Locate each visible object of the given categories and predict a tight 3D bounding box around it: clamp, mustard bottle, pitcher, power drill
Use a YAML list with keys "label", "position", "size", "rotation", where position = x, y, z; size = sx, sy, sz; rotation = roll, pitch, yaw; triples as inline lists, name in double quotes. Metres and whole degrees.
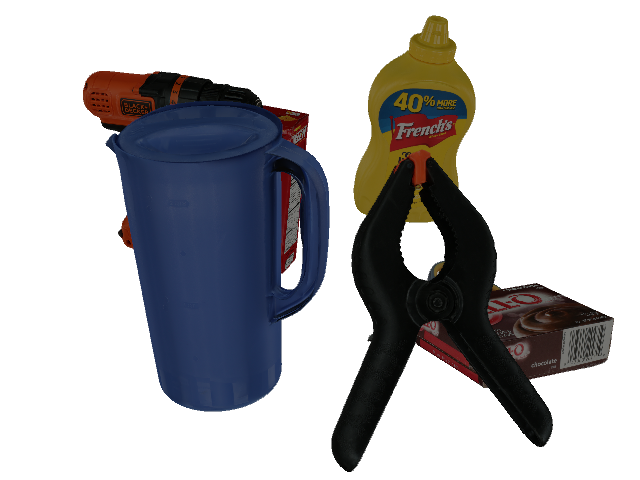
- label: "clamp"
  position: [0.050, 0.041, 0.571]
  size: [0.120, 0.171, 0.039]
  rotation: [-14, -5, -17]
- label: "mustard bottle"
  position: [0.089, -0.110, 0.967]
  size: [0.096, 0.192, 0.058]
  rotation: [5, 32, -5]
- label: "pitcher"
  position: [-0.081, 0.017, 0.876]
  size: [0.144, 0.243, 0.149]
  rotation: [-13, 29, -20]
- label: "power drill"
  position: [-0.140, -0.076, 1.059]
  size: [0.185, 0.188, 0.057]
  rotation: [10, 30, 20]

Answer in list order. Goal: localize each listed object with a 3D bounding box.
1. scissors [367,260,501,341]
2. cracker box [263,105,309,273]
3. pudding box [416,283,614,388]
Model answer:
- label: "scissors"
  position: [0.112, 0.063, 1.166]
  size: [0.201, 0.016, 0.096]
  rotation: [-8, 41, -31]
- label: "cracker box"
  position: [-0.110, -0.073, 1.422]
  size: [0.164, 0.214, 0.072]
  rotation: [12, 26, 13]
- label: "pudding box"
  position: [0.138, 0.066, 0.771]
  size: [0.113, 0.039, 0.090]
  rotation: [-6, 18, -26]
